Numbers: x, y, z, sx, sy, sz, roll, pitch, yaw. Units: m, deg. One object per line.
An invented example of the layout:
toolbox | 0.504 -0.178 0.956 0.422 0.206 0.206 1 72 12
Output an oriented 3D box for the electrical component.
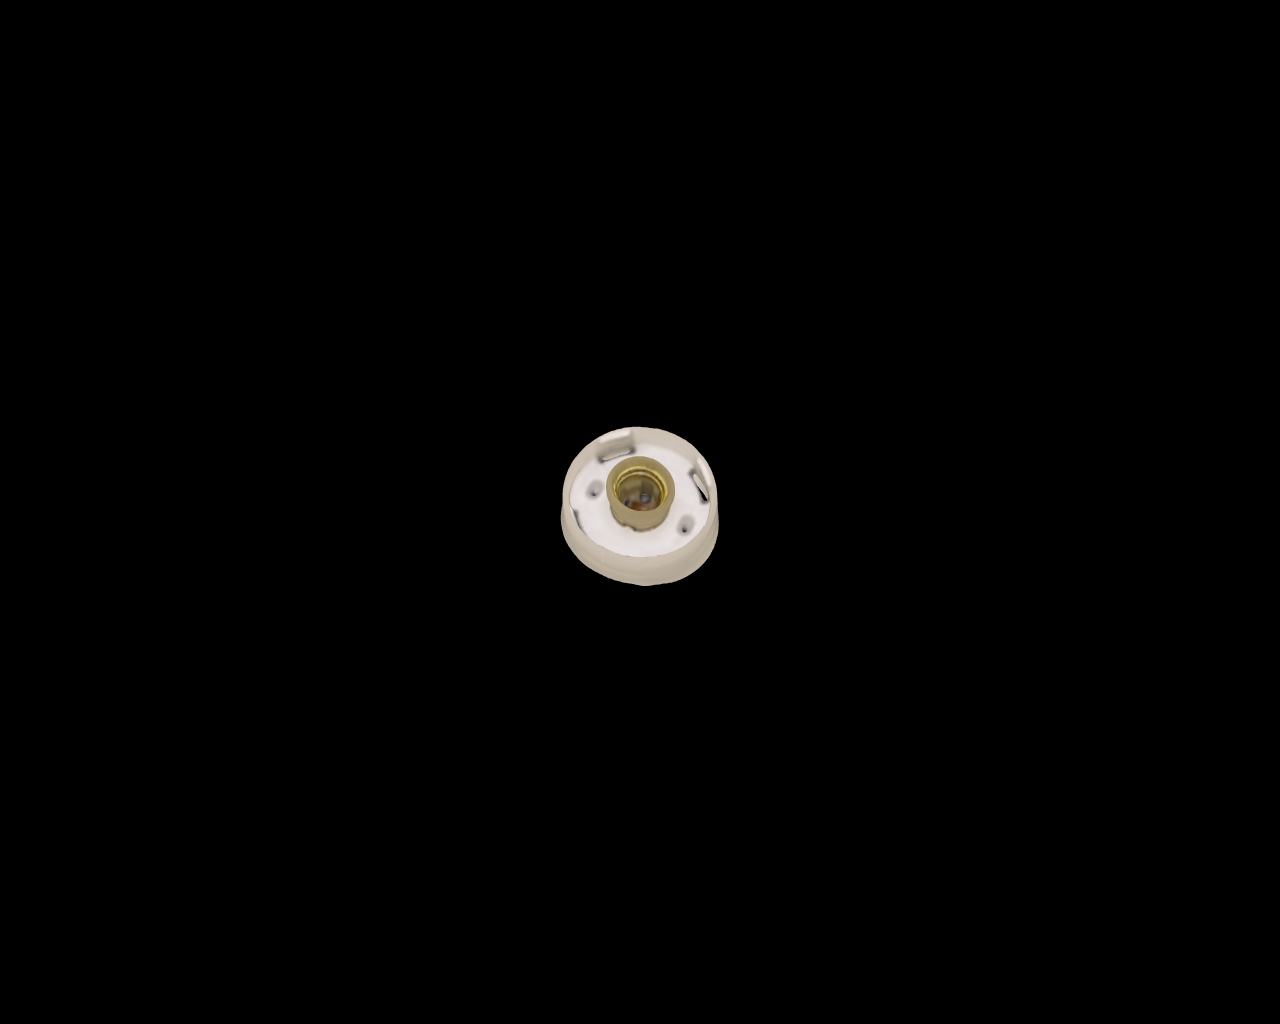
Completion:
electrical component | 0.001 -0.003 0.650 0.099 0.099 0.064 0 -27 0
